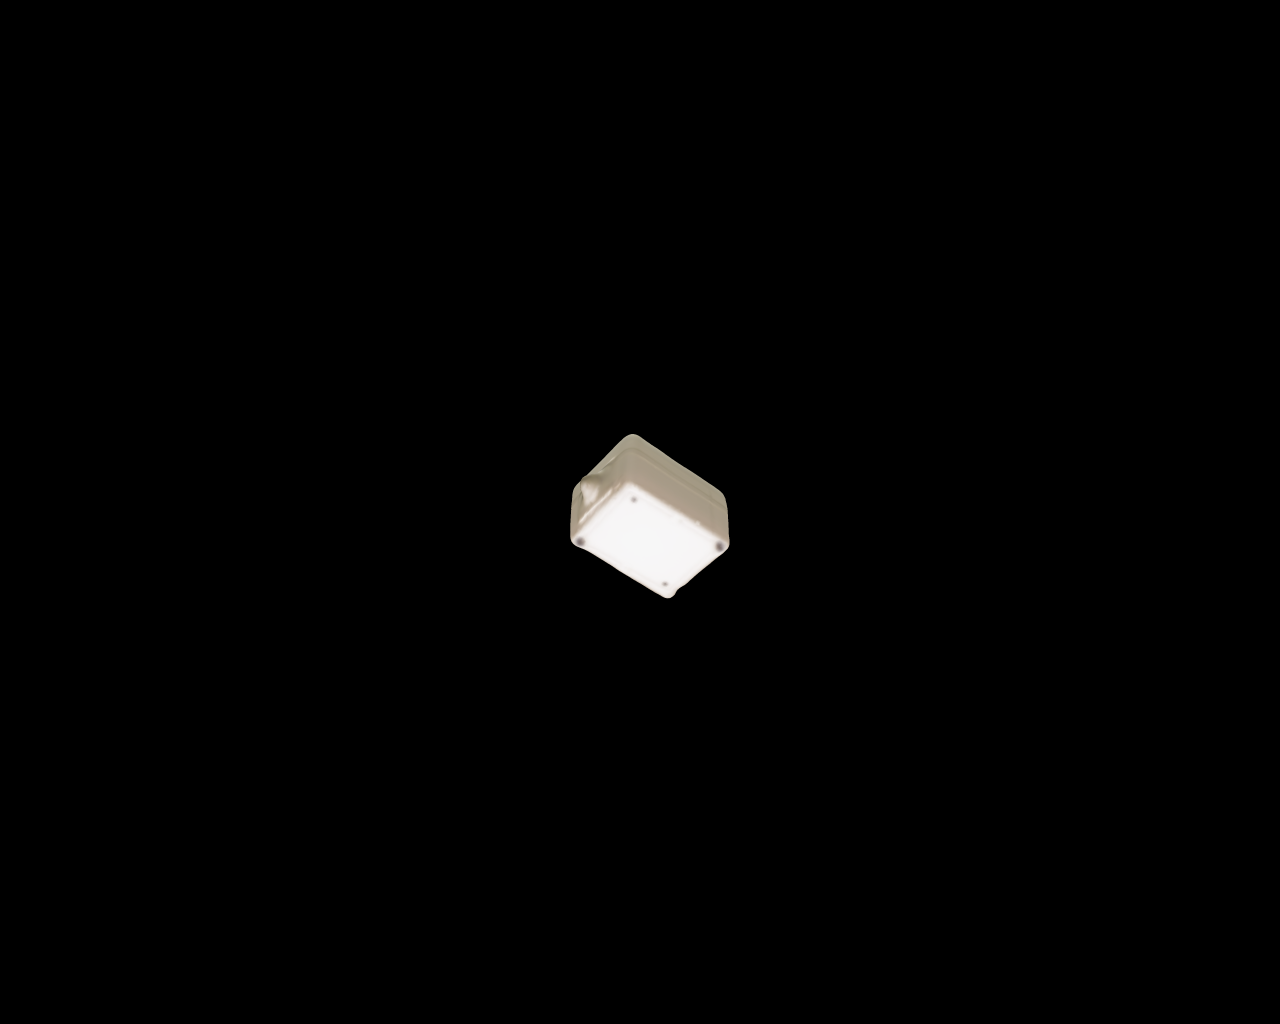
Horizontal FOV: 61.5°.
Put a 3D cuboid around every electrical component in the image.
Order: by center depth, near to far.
[{"bbox_3d":[0.001,-0.003,0.650,0.096,0.061,0.061,33,-58,-24],"label":"electrical component"}]
